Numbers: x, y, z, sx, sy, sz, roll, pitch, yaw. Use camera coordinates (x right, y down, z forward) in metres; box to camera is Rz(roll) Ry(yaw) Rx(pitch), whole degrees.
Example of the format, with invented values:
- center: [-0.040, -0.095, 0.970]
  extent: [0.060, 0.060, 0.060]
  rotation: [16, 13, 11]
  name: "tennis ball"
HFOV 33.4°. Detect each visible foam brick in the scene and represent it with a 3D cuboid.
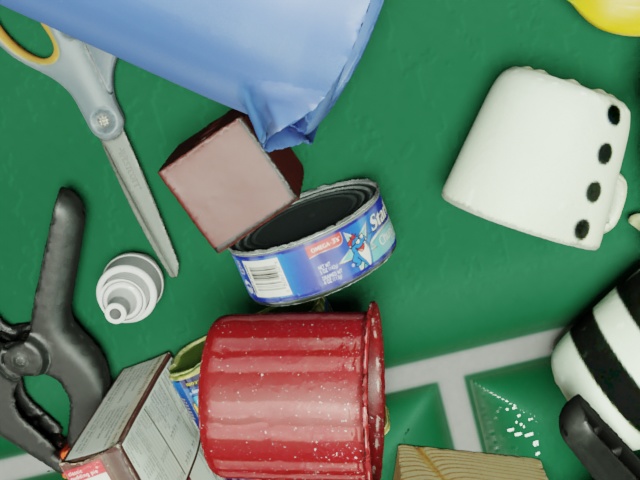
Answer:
- center: [-0.044, -0.037, 0.556]
  extent: [0.053, 0.078, 0.051]
  rotation: [-34, 102, 9]
  name: "foam brick"

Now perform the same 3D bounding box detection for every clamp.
- center: [-0.160, 0.053, 0.606]
  extent: [0.120, 0.039, 0.171]
  rotation: [-22, 111, 13]
  name: "clamp"
- center: [0.181, 0.141, 0.575]
  extent: [0.164, 0.036, 0.210]
  rotation: [4, 137, -11]
  name: "clamp"

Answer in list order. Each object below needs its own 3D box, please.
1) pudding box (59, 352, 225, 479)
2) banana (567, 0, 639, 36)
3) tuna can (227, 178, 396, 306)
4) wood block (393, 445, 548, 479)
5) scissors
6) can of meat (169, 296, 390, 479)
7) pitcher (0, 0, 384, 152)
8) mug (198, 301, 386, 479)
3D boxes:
- center: [-0.091, 0.126, 0.588]
  extent: [0.039, 0.113, 0.090]
  rotation: [-23, 104, 12]
  name: "pudding box"
- center: [0.207, -0.157, 0.530]
  extent: [0.198, 0.037, 0.069]
  rotation: [-33, 121, 7]
  name: "banana"
- center: [-0.004, 0.001, 0.562]
  extent: [0.086, 0.086, 0.034]
  rotation: [-20, 107, 7]
  name: "tuna can"
- center: [0.077, 0.238, 0.629]
  extent: [0.090, 0.091, 0.206]
  rotation: [6, 107, -1]
  name: "wood block"
- center: [-0.105, -0.082, 0.576]
  extent: [0.096, 0.016, 0.201]
  rotation: [-35, 103, 11]
  name: "scissors"
- center: [-0.024, 0.086, 0.604]
  extent: [0.102, 0.057, 0.084]
  rotation: [-25, 102, 8]
  name: "can of meat"
- center: [-0.083, -0.155, 0.493]
  extent: [0.243, 0.149, 0.145]
  rotation: [21, 112, -3]
  name: "pitcher"
- center: [-0.011, 0.087, 0.533]
  extent: [0.081, 0.093, 0.117]
  rotation: [-1, 120, 8]
  name: "mug"
